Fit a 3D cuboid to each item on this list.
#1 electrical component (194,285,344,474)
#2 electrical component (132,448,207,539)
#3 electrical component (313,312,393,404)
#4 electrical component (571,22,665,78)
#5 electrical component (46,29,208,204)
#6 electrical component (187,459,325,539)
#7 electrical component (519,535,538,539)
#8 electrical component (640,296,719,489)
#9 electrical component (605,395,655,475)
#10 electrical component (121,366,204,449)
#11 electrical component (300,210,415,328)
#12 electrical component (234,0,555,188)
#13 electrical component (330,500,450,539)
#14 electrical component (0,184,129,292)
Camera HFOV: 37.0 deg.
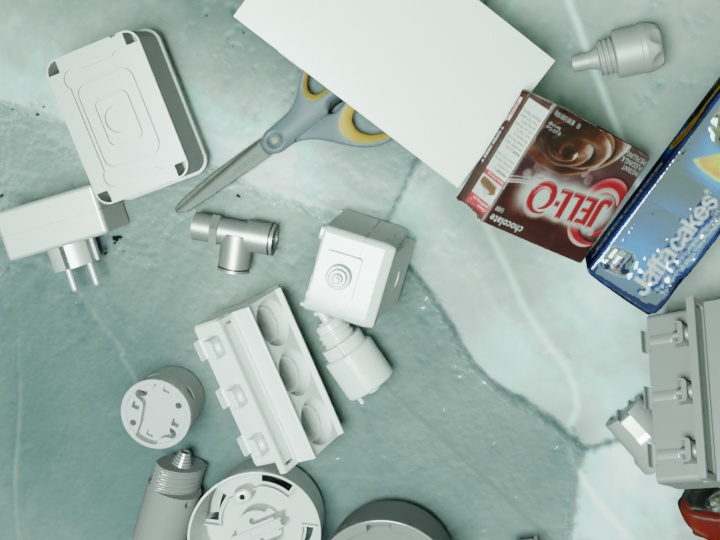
[{"bbox_3d":[-0.071,0.083,0.811,0.063,0.079,0.121,-18,99,34],"label":"electrical component"},{"bbox_3d":[-0.149,0.180,0.855,0.043,0.043,0.081,19,103,5],"label":"electrical component"},{"bbox_3d":[-0.009,0.062,0.810,0.040,0.040,0.078,-33,95,14],"label":"electrical component"},{"bbox_3d":[0.177,-0.149,0.741,0.061,0.035,0.035,-11,100,13],"label":"electrical component"},{"bbox_3d":[-0.168,-0.113,0.790,0.078,0.057,0.113,-19,98,12],"label":"electrical component"},{"bbox_3d":[-0.077,0.198,0.836,0.099,0.064,0.099,2,102,9],"label":"electrical component"},{"bbox_3d":[0.149,0.241,0.814,0.057,0.058,0.078,-10,100,14],"label":"electrical component"},{"bbox_3d":[0.235,0.088,0.741,0.063,0.079,0.121,-13,66,38],"label":"electrical component"},{"bbox_3d":[0.209,0.120,0.789,0.040,0.040,0.046,-44,86,14],"label":"electrical component"},{"bbox_3d":[-0.152,0.105,0.837,0.055,0.047,0.055,2,102,9],"label":"electrical component"},{"bbox_3d":[0.000,0.000,0.767,0.061,0.096,0.061,17,104,5],"label":"electrical component"},{"bbox_3d":[0.022,-0.156,0.735,0.186,0.060,0.105,37,96,-7],"label":"electrical component"},{"bbox_3d":[0.023,0.230,0.829,0.108,0.060,0.108,2,102,9],"label":"electrical component"},{"bbox_3d":[-0.221,-0.021,0.823,0.083,0.047,0.075,-15,99,12],"label":"electrical component"}]
